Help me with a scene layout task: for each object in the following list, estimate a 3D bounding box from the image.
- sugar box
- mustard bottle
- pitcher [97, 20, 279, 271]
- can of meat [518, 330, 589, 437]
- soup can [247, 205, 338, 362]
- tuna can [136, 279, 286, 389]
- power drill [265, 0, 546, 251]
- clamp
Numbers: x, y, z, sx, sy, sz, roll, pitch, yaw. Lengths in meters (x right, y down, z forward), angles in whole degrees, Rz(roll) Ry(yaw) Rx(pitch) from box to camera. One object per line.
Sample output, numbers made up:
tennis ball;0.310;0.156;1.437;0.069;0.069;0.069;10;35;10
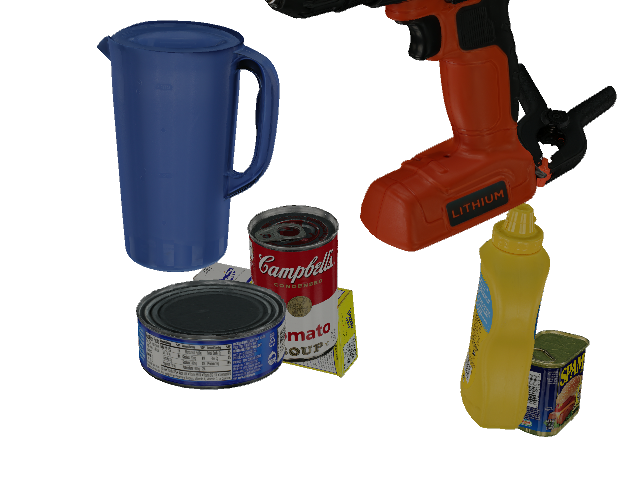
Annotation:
sugar box;-0.049;0.084;1.157;0.176;0.093;0.048;13;35;27
mustard bottle;0.156;0.057;0.899;0.058;0.192;0.096;4;28;2
pitcher;-0.136;-0.094;1.083;0.144;0.243;0.149;-11;28;-28
can of meat;0.243;0.152;1.137;0.058;0.084;0.101;12;18;32
soup can;-0.020;0.033;0.816;0.068;0.102;0.068;-1;29;0
tuna can;-0.062;0.053;0.615;0.086;0.034;0.086;1;19;0
power drill;0.055;-0.091;0.563;0.184;0.188;0.057;-22;37;-25
clamp;0.244;-0.130;1.159;0.120;0.039;0.171;18;48;18
